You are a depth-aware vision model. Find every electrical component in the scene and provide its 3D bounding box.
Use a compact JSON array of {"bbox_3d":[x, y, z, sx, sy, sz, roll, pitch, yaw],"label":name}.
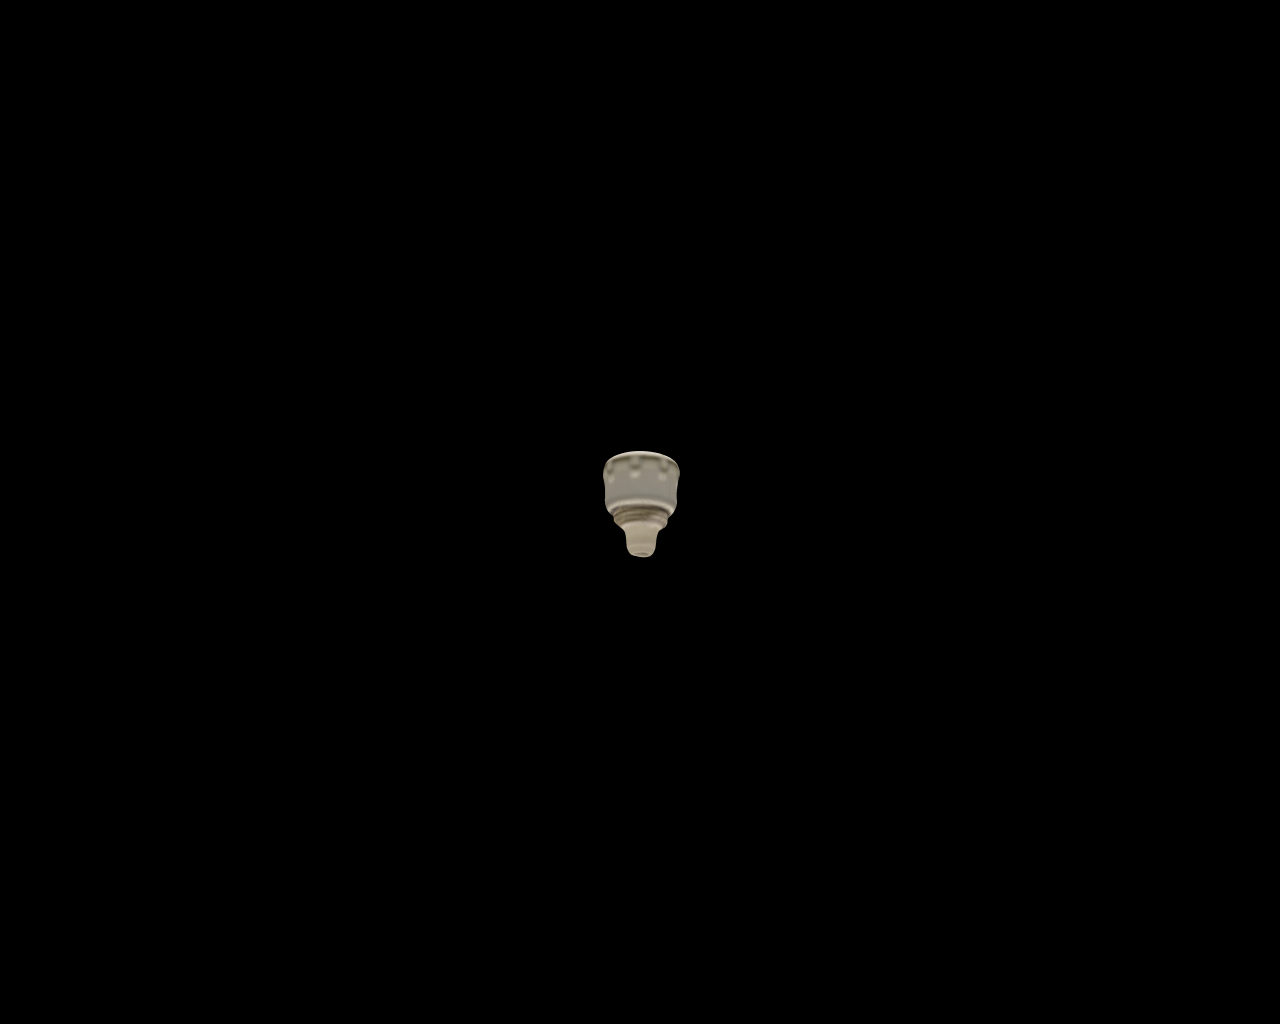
[{"bbox_3d":[0.001,-0.003,0.650,0.048,0.062,0.048,0,-18,0],"label":"electrical component"}]
